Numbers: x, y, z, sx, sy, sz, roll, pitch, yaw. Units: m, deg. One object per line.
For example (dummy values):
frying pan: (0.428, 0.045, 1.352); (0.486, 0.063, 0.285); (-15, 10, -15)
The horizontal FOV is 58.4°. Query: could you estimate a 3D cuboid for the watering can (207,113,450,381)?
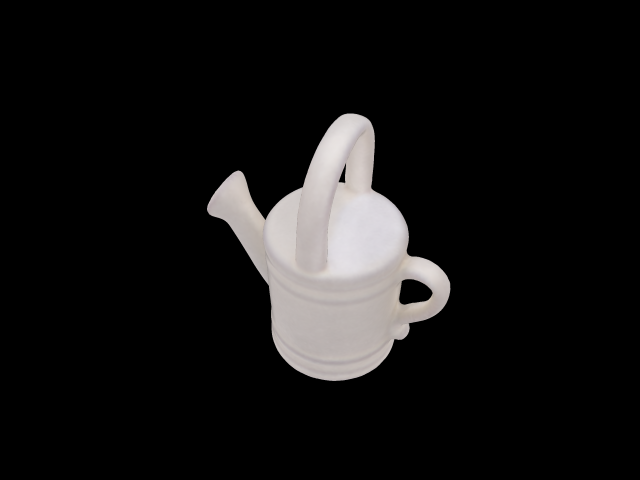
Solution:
watering can: (0.003, 0.003, 0.399); (0.172, 0.194, 0.101); (3, 44, 3)
